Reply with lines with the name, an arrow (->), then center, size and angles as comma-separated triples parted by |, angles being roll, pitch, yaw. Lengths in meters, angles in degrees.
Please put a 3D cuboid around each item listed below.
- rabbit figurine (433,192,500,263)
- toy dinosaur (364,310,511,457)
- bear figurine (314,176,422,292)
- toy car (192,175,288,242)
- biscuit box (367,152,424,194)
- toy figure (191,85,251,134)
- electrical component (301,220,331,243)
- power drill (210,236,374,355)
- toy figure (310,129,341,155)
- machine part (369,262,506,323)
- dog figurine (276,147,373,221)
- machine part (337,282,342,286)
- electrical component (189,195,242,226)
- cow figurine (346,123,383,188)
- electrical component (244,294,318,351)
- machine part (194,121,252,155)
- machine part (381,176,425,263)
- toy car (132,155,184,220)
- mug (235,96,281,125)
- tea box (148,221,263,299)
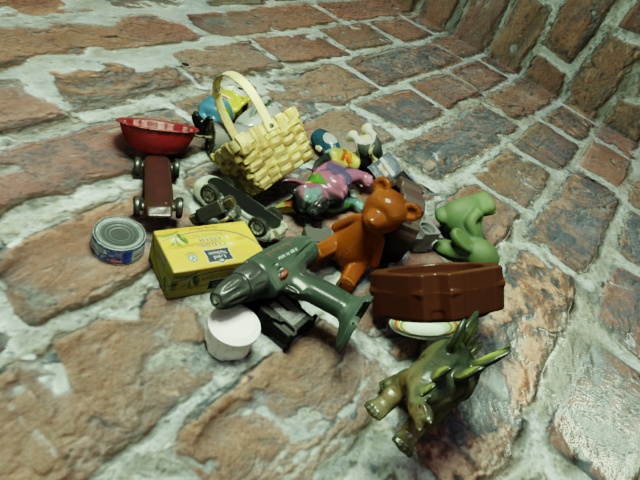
rabbit figurine -> 0.343, -0.011, 1.216 | 0.159, 0.121, 0.170 | -6, 62, -31
toy dinosaur -> 0.190, 0.201, 0.807 | 0.105, 0.198, 0.471 | 50, 10, 13
bear figurine -> 0.083, -0.011, 0.986 | 0.120, 0.196, 0.132 | 45, 43, 5
toy car -> -0.153, -0.061, 1.042 | 0.202, 0.056, 0.073 | 34, 32, 9
biscuit box -> 0.178, -0.134, 1.228 | 0.063, 0.059, 0.202 | 56, 14, 22
toy figure -> -0.234, -0.305, 1.267 | 0.082, 0.089, 0.180 | 37, 46, -5
electrical component -> -0.002, -0.003, 1.084 | 0.063, 0.021, 0.094 | 8, 40, -23
power drill -> -0.032, 0.090, 0.843 | 0.207, 0.085, 0.232 | 27, 34, 13
toy figure -> 0.036, -0.214, 1.331 | 0.064, 0.057, 0.155 | -38, 65, -8
machine part -> 0.206, 0.090, 0.955 | 0.201, 0.202, 0.087 | -5, 90, -34
dog figurine -> -0.005, -0.118, 1.153 | 0.219, 0.108, 0.192 | -9, 49, -33
machine part -> -0.031, 0.075, 0.964 | 0.139, 0.039, 0.084 | 18, 29, -6
electrical component -> -0.189, -0.046, 0.971 | 0.078, 0.102, 0.045 | -49, 115, -76
cow figurine -> 0.114, -0.176, 1.241 | 0.068, 0.167, 0.098 | -23, 51, -9
electrical component -> -0.072, 0.117, 0.881 | 0.119, 0.047, 0.075 | 41, 39, 18
machine part -> -0.166, -0.220, 1.205 | 0.243, 0.079, 0.079 | 0, 44, -27
machine part -> 0.154, -0.038, 1.095 | 0.056, 0.179, 0.179 | 19, 38, -11
toy car -> -0.302, -0.095, 0.999 | 0.089, 0.053, 0.202 | 2, 39, -21
mug -> -0.148, -0.282, 1.273 | 0.081, 0.109, 0.107 | 42, 54, 13
tea box -> -0.188, 0.030, 0.902 | 0.169, 0.068, 0.098 | -9, 49, -38
